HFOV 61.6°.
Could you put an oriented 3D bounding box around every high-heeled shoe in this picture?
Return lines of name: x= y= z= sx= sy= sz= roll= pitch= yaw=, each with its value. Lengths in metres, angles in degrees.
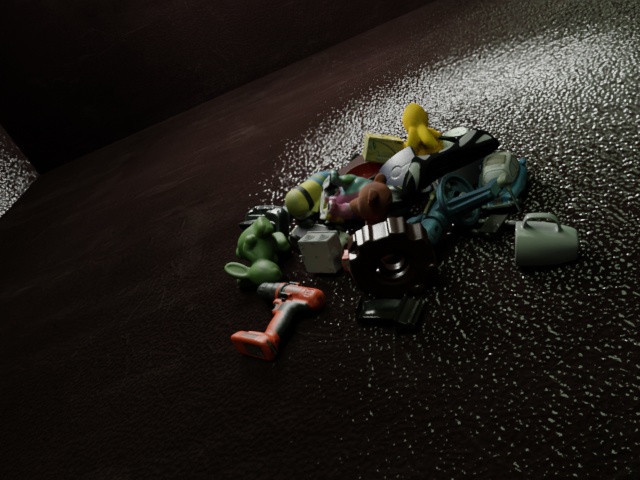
high-heeled shoe: x=0.288 y=-0.159 z=1.190 sx=0.145 sy=0.086 sz=0.249 roll=19 pitch=60 yaw=31

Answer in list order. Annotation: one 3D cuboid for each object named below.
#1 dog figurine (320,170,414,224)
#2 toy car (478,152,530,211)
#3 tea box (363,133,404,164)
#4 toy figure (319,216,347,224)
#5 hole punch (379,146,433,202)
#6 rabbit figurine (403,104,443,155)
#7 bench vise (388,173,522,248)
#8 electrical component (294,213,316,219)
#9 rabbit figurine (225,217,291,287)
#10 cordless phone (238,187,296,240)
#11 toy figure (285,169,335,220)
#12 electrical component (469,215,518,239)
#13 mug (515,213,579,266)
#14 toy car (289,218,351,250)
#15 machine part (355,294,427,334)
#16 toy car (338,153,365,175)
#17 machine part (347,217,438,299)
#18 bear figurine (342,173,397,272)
dog figurine: x=0.118 y=-0.090 z=1.282 sx=0.219 sy=0.108 sz=0.191 roll=8 pitch=-11 yaw=-8
toy car: x=0.397 y=-0.139 z=1.189 sx=0.109 sy=0.102 sz=0.162 roll=-6 pitch=34 yaw=33
tea box: x=0.170 y=-0.251 z=1.472 sx=0.098 sy=0.068 sz=0.170 roll=8 pitch=14 yaw=2
toy figure: x=0.073 y=-0.074 z=1.381 sx=0.155 sy=0.057 sz=0.064 roll=-20 pitch=23 yaw=21
hole punch: x=0.209 y=-0.157 z=1.341 sx=0.116 sy=0.092 sz=0.142 roll=-23 pitch=57 yaw=6
rabbit figurine: x=0.260 y=-0.272 z=1.429 sx=0.122 sy=0.173 sz=0.162 roll=-11 pitch=29 yaw=18
bench vise: x=0.280 y=-0.068 z=1.106 sx=0.223 sy=0.128 sz=0.241 roll=-38 pitch=7 yaw=-40
electrical component: x=-0.020 y=-0.107 z=1.513 sx=0.075 sy=0.047 sz=0.119 roll=11 pitch=48 yaw=45
rabbit figurine: x=-0.152 y=0.050 z=1.311 sx=0.159 sy=0.121 sz=0.170 roll=-27 pitch=45 yaw=7
cordless phone: x=-0.123 y=-0.079 z=1.474 sx=0.147 sy=0.088 sz=0.184 roll=4 pitch=54 yaw=41
toy figure: x=-0.019 y=-0.127 z=1.427 sx=0.180 sy=0.089 sz=0.082 roll=-48 pitch=7 yaw=-28
electrical component: x=0.362 y=-0.026 z=1.116 sx=0.094 sy=0.021 sz=0.063 roll=5 pitch=43 yaw=48
mug: x=0.410 y=-0.003 z=0.973 sx=0.107 sy=0.109 sz=0.081 roll=2 pitch=34 yaw=17
toy car: x=-0.003 y=-0.004 z=1.334 sx=0.073 sy=0.056 sz=0.202 roll=-47 pitch=34 yaw=-22
machine part: x=0.130 y=0.139 z=1.029 sx=0.139 sy=0.039 sz=0.084 roll=0 pitch=44 yaw=35
toy car: x=0.081 y=-0.188 z=1.553 sx=0.202 sy=0.053 sz=0.089 roll=-39 pitch=45 yaw=-25
machine part: x=0.141 y=0.040 z=1.046 sx=0.179 sy=0.179 sz=0.056 roll=-18 pitch=34 yaw=15
bear figurine: x=0.101 y=-0.037 z=1.156 sx=0.132 sy=0.195 sz=0.120 roll=-5 pitch=35 yaw=22
